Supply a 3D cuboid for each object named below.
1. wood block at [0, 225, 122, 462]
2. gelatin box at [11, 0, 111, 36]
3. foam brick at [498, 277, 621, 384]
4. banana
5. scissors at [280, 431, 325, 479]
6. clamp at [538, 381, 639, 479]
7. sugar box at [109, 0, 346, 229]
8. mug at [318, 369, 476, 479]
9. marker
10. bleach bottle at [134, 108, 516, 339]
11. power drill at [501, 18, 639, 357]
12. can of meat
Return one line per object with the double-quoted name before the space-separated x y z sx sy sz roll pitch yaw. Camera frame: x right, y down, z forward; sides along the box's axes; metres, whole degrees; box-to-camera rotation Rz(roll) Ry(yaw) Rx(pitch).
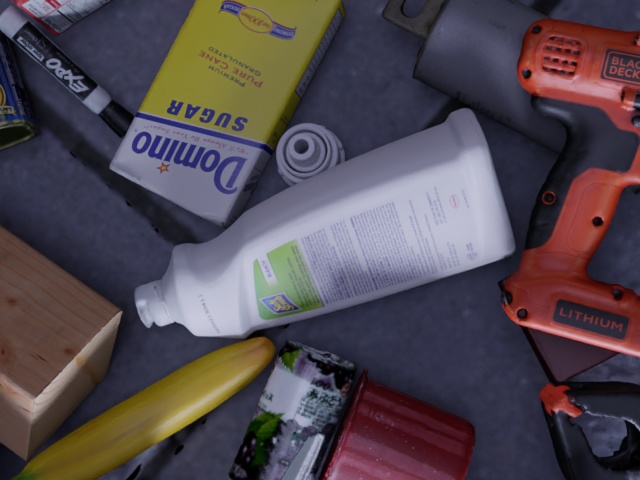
"wood block" -0.246 0.039 0.713 0.206 0.091 0.090 33 50 8
"gelatin box" -0.168 -0.186 0.744 0.089 0.073 0.030 -30 82 4
"foam brick" 0.158 0.049 0.700 0.051 0.053 0.078 -27 84 4
"banana" -0.118 0.123 0.717 0.197 0.070 0.037 -30 95 -15
"scissors" -0.059 0.192 0.695 0.096 0.016 0.202 20 113 20
"clamp" 0.215 0.137 0.676 0.171 0.039 0.120 45 82 -16
"sugar box" -0.063 -0.105 0.740 0.093 0.048 0.176 27 88 7
"mug" 0.045 0.152 0.693 0.081 0.093 0.117 22 110 3
"marker" -0.175 -0.116 0.748 0.121 0.020 0.020 43 91 -13
"bleach bottle" -0.005 0.001 0.706 0.251 0.068 0.102 -18 118 6
"power drill" 0.194 -0.027 0.630 0.184 0.057 0.188 14 95 13
"can of meat" -0.260 -0.102 0.758 0.102 0.057 0.084 -19 86 5
